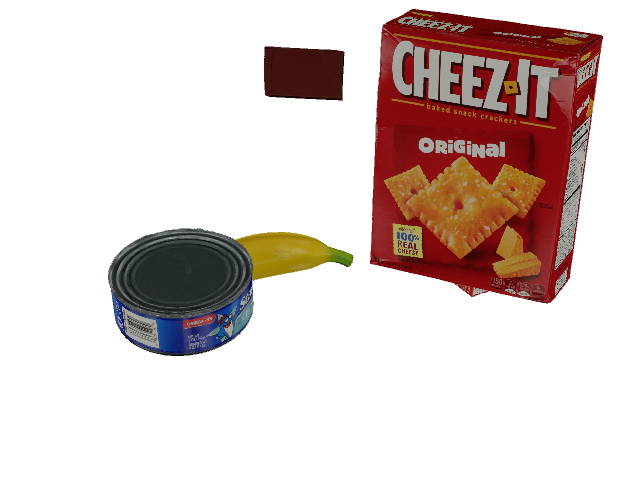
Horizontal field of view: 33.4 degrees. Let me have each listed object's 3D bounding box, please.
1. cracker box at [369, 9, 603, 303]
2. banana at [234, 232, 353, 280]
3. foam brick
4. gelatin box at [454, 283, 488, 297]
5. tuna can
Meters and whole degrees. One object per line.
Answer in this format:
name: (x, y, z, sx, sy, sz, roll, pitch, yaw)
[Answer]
cracker box: (0.129, -0.068, 0.873, 0.164, 0.214, 0.072, 14, 28, 24)
banana: (-0.074, 0.030, 0.909, 0.198, 0.037, 0.069, -16, -47, 25)
foam brick: (-0.018, -0.173, 1.108, 0.078, 0.051, 0.053, 1, 11, -10)
gelatin box: (0.168, 0.009, 1.242, 0.030, 0.089, 0.073, -13, 32, -29)
tuna can: (-0.083, 0.030, 0.641, 0.086, 0.034, 0.086, 0, 35, 0)
